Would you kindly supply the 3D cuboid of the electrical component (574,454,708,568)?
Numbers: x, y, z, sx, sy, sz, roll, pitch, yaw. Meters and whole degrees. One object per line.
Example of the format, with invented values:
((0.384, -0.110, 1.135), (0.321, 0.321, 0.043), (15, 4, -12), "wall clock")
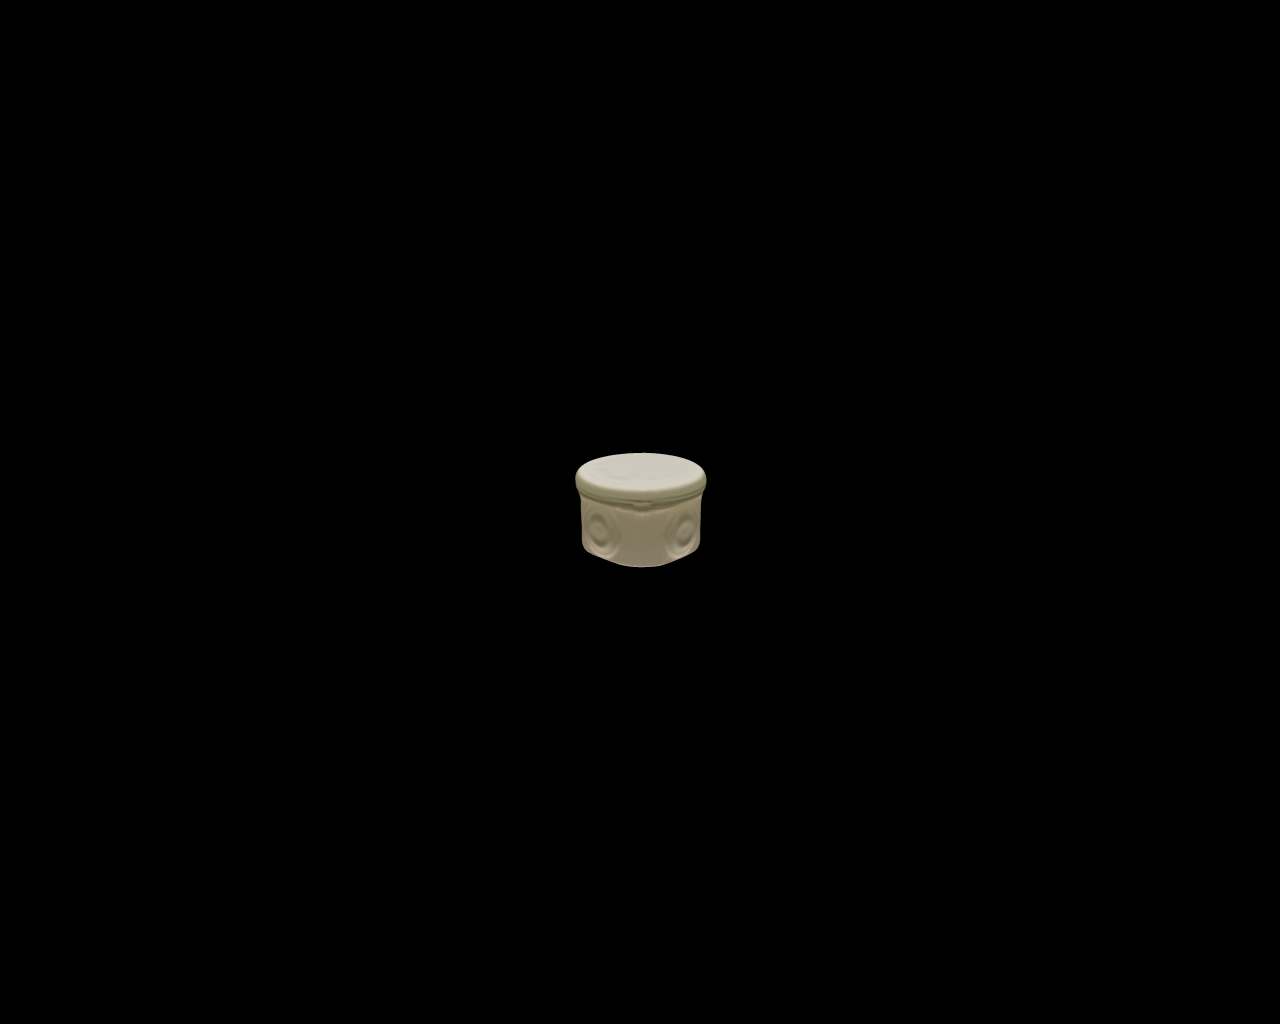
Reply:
((0.001, -0.003, 0.650), (0.080, 0.051, 0.080), (0, 19, 0), "electrical component")
